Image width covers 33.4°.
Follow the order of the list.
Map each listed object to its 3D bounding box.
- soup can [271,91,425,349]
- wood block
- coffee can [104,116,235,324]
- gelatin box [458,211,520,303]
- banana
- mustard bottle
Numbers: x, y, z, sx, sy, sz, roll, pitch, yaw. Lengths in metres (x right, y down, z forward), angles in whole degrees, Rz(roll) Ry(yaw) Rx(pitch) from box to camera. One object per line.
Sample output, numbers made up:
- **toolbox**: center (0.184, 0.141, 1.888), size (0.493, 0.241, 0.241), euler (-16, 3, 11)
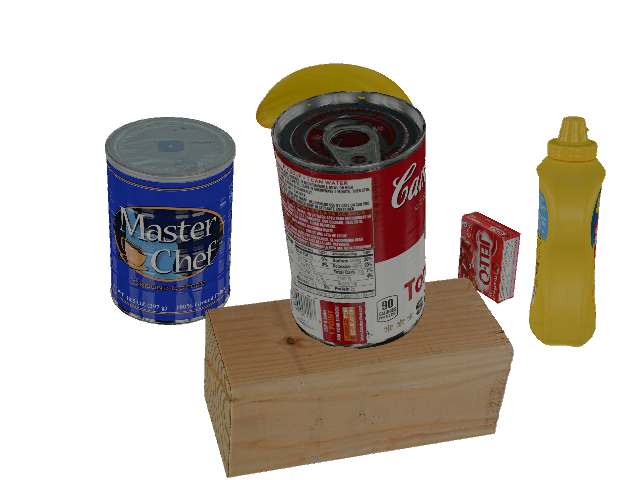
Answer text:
- **soup can**: center (0.015, -0.008, 0.495), size (0.068, 0.102, 0.068), euler (-3, 35, 2)
- **wood block**: center (0.024, 0.097, 0.787), size (0.205, 0.090, 0.091), euler (-6, 36, -15)
- **coffee can**: center (-0.123, -0.017, 0.878), size (0.103, 0.140, 0.103), euler (3, 32, -2)
- **gelatin box**: center (0.199, 0.019, 1.274), size (0.030, 0.089, 0.073), euler (-17, 32, -30)
- **banana**: center (0.013, -0.085, 0.710), size (0.037, 0.070, 0.198), euler (21, 9, -37)
- **mustard bottle**: center (0.214, -0.012, 0.925), size (0.058, 0.192, 0.096), euler (3, 18, 12)
